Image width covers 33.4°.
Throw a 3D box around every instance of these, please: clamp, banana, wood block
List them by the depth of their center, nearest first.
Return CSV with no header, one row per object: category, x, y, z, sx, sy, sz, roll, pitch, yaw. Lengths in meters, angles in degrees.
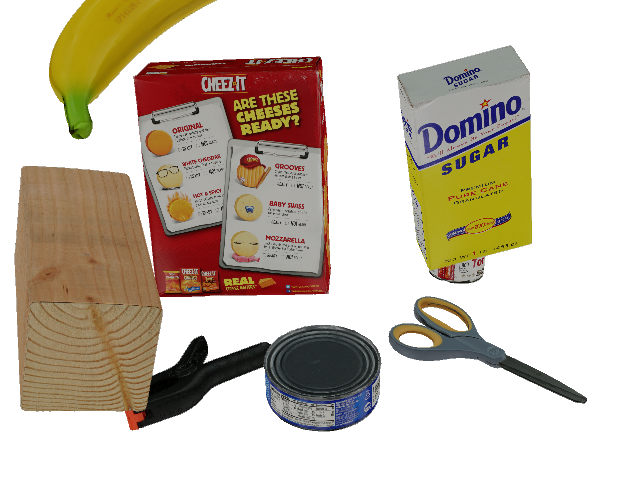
banana,-0.067,-0.121,0.538,0.070,0.197,0.037,39,-24,18
wood block,-0.182,0.030,0.811,0.090,0.091,0.206,3,28,-19
clamp,-0.130,0.146,1.121,0.120,0.039,0.171,-10,19,36

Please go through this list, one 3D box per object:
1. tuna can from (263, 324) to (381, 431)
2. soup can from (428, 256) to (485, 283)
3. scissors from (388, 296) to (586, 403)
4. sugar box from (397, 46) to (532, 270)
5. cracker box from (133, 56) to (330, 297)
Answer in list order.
tuna can,0.002,0.101,0.784,0.086,0.034,0.086,-1,32,0
soup can,0.164,-0.008,1.268,0.068,0.102,0.068,2,22,-1
scissors,0.143,0.112,1.000,0.096,0.016,0.202,-21,38,-26
sugar box,0.117,-0.060,0.839,0.093,0.048,0.176,-16,-44,-3
cracker box,-0.075,-0.057,0.983,0.164,0.214,0.072,-1,22,3
